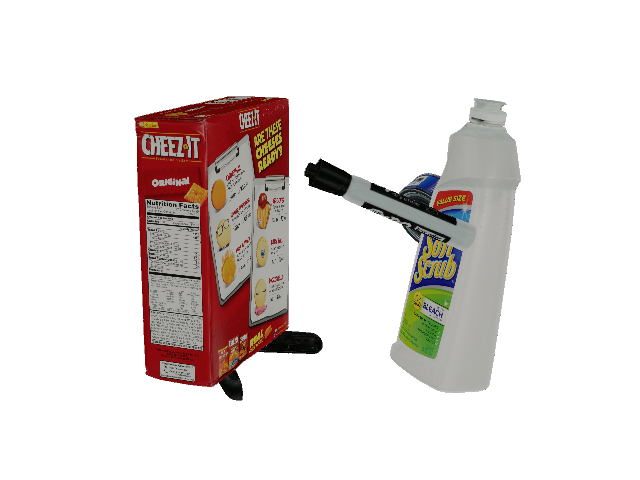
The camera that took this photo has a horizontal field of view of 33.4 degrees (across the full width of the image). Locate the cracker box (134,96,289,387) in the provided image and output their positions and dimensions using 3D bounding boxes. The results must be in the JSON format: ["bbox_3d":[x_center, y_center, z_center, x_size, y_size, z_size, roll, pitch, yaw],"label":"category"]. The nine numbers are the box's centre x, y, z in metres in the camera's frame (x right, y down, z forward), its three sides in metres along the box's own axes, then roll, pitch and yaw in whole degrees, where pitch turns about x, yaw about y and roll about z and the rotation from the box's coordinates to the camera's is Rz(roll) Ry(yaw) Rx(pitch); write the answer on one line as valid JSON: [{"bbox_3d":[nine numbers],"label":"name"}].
[{"bbox_3d":[-0.086,-0.006,0.893,0.072,0.214,0.164,5,14,20],"label":"cracker box"}]

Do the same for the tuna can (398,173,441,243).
[{"bbox_3d":[0.128,-0.032,1.228,0.033,0.086,0.086,-38,22,-31],"label":"tuna can"}]

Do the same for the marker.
[{"bbox_3d":[0.045,-0.023,0.694,0.121,0.020,0.020,23,-6,-15],"label":"marker"}]

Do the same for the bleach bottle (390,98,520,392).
[{"bbox_3d":[0.124,0.001,0.939,0.068,0.251,0.103,1,15,-27],"label":"bleach bottle"}]

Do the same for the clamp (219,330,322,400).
[{"bbox_3d":[-0.125,0.124,1.261,0.210,0.036,0.164,15,23,25],"label":"clamp"}]
